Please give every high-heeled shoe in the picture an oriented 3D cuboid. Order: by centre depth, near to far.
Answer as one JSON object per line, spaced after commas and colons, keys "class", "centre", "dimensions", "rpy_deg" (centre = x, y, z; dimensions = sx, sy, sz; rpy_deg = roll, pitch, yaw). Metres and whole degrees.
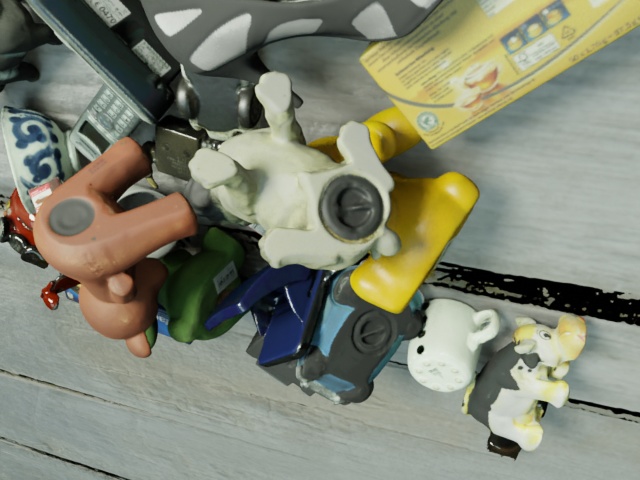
{"class": "high-heeled shoe", "centre": [-0.009, -0.183, 0.352], "dimensions": [0.145, 0.086, 0.249], "rpy_deg": [36, 132, -24]}

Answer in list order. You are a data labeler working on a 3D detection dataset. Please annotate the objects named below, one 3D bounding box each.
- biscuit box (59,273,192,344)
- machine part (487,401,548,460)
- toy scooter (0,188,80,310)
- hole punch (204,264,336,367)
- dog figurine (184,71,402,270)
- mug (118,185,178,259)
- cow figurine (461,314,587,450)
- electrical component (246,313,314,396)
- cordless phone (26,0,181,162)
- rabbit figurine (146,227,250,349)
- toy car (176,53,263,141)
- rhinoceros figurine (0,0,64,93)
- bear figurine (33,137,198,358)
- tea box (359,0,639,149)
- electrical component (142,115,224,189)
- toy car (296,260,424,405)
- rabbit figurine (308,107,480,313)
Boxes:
{"class": "biscuit box", "centre": [-0.258, 0.077, 0.754], "dimensions": [0.203, 0.059, 0.062], "rpy_deg": [18, 133, 8]}
{"class": "machine part", "centre": [0.242, 0.222, 0.678], "dimensions": [0.084, 0.039, 0.138], "rpy_deg": [1, 127, 12]}
{"class": "toy scooter", "centre": [-0.332, 0.012, 0.680], "dimensions": [0.184, 0.135, 0.075], "rpy_deg": [40, 134, -11]}
{"class": "hole punch", "centre": [-0.056, 0.065, 0.592], "dimensions": [0.092, 0.116, 0.142], "rpy_deg": [31, 147, -15]}
{"class": "dog figurine", "centre": [-0.030, -0.031, 0.463], "dimensions": [0.172, 0.121, 0.190], "rpy_deg": [48, 165, -3]}
{"class": "mug", "centre": [-0.224, -0.030, 0.614], "dimensions": [0.109, 0.081, 0.107], "rpy_deg": [32, 174, -32]}
{"class": "cow figurine", "centre": [0.220, 0.142, 0.588], "dimensions": [0.098, 0.068, 0.167], "rpy_deg": [21, 117, 15]}
{"class": "electrical component", "centre": [-0.028, 0.144, 0.715], "dimensions": [0.115, 0.058, 0.134], "rpy_deg": [37, 133, -7]}
{"class": "cordless phone", "centre": [-0.229, -0.156, 0.531], "dimensions": [0.146, 0.089, 0.184], "rpy_deg": [46, 138, -18]}
{"class": "rabbit figurine", "centre": [-0.184, 0.064, 0.668], "dimensions": [0.170, 0.159, 0.121], "rpy_deg": [16, 145, 31]}
{"class": "toy car", "centre": [-0.089, -0.177, 0.468], "dimensions": [0.074, 0.056, 0.201], "rpy_deg": [9, 133, 7]}
{"class": "rhinoceros figurine", "centre": [-0.344, -0.174, 0.543], "dimensions": [0.190, 0.112, 0.073], "rpy_deg": [-30, 115, 30]}
{"class": "bear figurine", "centre": [-0.181, 0.022, 0.514], "dimensions": [0.120, 0.132, 0.195], "rpy_deg": [45, 160, 25]}
{"class": "tea box", "centre": [0.125, -0.153, 0.385], "dimensions": [0.170, 0.068, 0.098], "rpy_deg": [-27, 114, 39]}
{"class": "electrical component", "centre": [-0.149, -0.085, 0.578], "dimensions": [0.102, 0.045, 0.078], "rpy_deg": [24, 135, 3]}
{"class": "toy car", "centre": [0.035, 0.097, 0.610], "dimensions": [0.109, 0.103, 0.161], "rpy_deg": [31, 90, -20]}
{"class": "rabbit figurine", "centre": [0.045, -0.041, 0.490], "dimensions": [0.173, 0.122, 0.162], "rpy_deg": [34, 134, 20]}
